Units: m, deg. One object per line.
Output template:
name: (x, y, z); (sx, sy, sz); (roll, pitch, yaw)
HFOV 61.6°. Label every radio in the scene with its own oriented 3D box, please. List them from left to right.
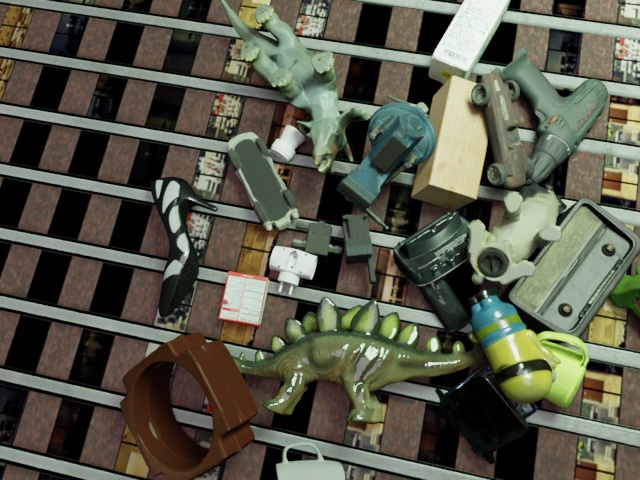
radio: (0.424, 0.055, 0.909); (0.131, 0.073, 0.229); (38, 82, 11)

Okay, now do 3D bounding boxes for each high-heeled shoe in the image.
high-heeled shoe: (-0.283, 0.004, 0.969); (0.145, 0.086, 0.248); (18, 74, 10)

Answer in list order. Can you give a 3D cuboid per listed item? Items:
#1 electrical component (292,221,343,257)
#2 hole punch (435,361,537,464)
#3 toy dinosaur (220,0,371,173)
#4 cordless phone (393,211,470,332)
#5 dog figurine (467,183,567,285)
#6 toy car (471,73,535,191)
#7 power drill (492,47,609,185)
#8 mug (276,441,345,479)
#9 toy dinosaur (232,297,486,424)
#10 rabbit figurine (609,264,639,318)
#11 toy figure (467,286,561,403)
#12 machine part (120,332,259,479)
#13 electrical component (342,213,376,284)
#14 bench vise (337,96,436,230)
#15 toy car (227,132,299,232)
electrical component: (-0.002, -0.003, 0.978); (0.094, 0.021, 0.063); (10, 77, 7)
hole punch: (0.272, 0.267, 0.868); (0.142, 0.092, 0.115); (51, 125, 11)
toy dinosaur: (-0.044, -0.301, 0.996); (0.131, 0.192, 0.405); (-35, 60, 3)
cordless phone: (0.229, 0.055, 0.931); (0.147, 0.089, 0.184); (-32, 88, -6)
dog figurine: (0.331, -0.007, 0.906); (0.172, 0.190, 0.121); (-41, 79, 27)
toy car: (0.314, -0.185, 0.911); (0.089, 0.053, 0.202); (-12, 93, -28)
power drill: (0.393, -0.238, 0.981); (0.232, 0.086, 0.207); (-42, 73, -6)
mug: (-0.015, 0.380, 0.863); (0.107, 0.080, 0.109); (-6, 71, -10)
toy dinosaur: (0.063, 0.199, 0.886); (0.472, 0.105, 0.198); (4, 74, 1)
rabbit figurine: (0.585, 0.055, 0.873); (0.170, 0.159, 0.121); (-36, 66, -21)
toy figure: (0.286, 0.162, 0.828); (0.089, 0.082, 0.180); (-18, 68, -22)
machine part: (-0.209, 0.266, 0.855); (0.201, 0.087, 0.201); (-38, 76, 26)
electrical component: (0.068, 0.019, 0.944); (0.048, 0.075, 0.119); (-5, 79, 1)
bench vise: (0.129, -0.162, 0.951); (0.129, 0.223, 0.240); (31, 50, 6)
toy car: (-0.108, -0.108, 0.995); (0.073, 0.056, 0.202); (-26, 77, -9)
